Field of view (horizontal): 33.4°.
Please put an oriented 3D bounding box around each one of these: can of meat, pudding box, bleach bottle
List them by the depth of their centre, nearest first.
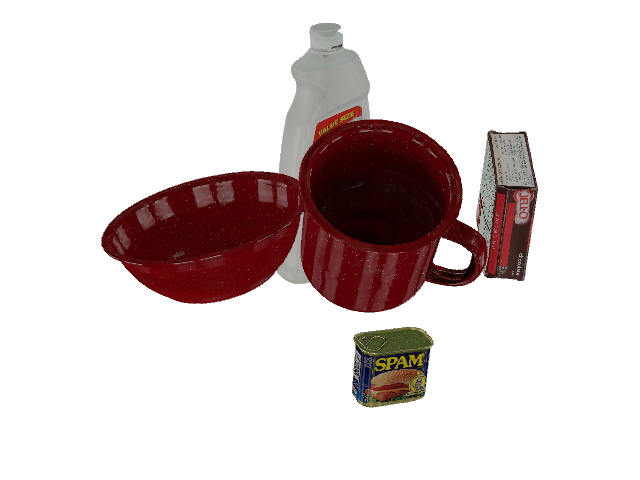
[{"bbox_3d":[0.160,-0.032,0.919,0.039,0.090,0.113,4,31,1],"label":"pudding box"},{"bbox_3d":[0.000,-0.086,1.047,0.102,0.251,0.068,-12,29,-19],"label":"bleach bottle"},{"bbox_3d":[0.093,0.167,1.402,0.102,0.084,0.057,-5,25,-19],"label":"can of meat"}]

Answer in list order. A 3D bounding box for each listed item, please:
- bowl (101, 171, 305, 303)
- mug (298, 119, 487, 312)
[{"bbox_3d":[-0.082,0.003,0.822,0.162,0.055,0.162,-11,24,5],"label":"bowl"},{"bbox_3d":[0.042,-0.006,0.628,0.117,0.093,0.081,21,-33,8],"label":"mug"}]
